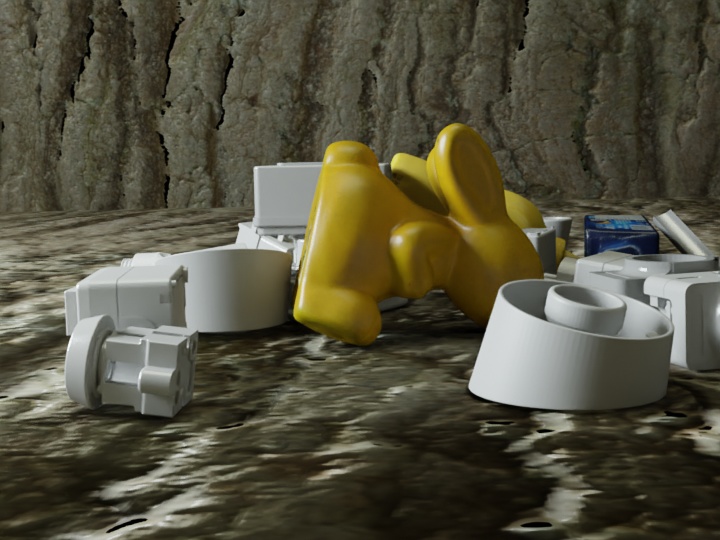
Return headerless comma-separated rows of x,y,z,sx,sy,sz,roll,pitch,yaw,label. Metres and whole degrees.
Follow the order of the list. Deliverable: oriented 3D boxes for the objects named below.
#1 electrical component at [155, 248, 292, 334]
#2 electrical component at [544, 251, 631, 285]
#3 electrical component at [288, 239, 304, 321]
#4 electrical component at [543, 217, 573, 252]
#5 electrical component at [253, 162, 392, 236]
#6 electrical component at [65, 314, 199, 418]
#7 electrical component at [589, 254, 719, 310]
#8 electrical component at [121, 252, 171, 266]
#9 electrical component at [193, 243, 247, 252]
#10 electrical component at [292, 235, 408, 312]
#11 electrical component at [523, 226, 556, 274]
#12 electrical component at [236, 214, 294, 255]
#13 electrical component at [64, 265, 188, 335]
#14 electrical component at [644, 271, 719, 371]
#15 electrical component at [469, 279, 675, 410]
-0.098,0.012,0.779,0.099,0.064,0.099,-1,6,0,electrical component
0.160,0.012,0.754,0.077,0.047,0.066,12,12,30,electrical component
-0.038,0.007,0.821,0.048,0.062,0.048,-1,6,0,electrical component
0.198,-0.026,1.114,0.045,0.055,0.045,-1,6,0,electrical component
-0.027,-0.060,0.882,0.109,0.056,0.108,-1,6,3,electrical component
-0.115,0.048,0.542,0.055,0.048,0.066,6,7,4,electrical component
0.194,0.020,0.675,0.089,0.055,0.050,-3,6,-11,electrical component
-0.198,0.006,0.963,0.062,0.043,0.043,-2,6,2,electrical component
-0.116,0.007,0.886,0.047,0.055,0.055,-7,7,-15,electrical component
0.000,0.000,0.885,0.096,0.061,0.061,2,7,31,electrical component
0.123,-0.002,0.881,0.062,0.061,0.096,1,6,19,electrical component
-0.063,-0.018,1.052,0.063,0.078,0.121,27,20,27,electrical component
-0.132,0.031,0.623,0.061,0.061,0.096,-2,6,-4,electrical component
0.220,0.028,0.624,0.089,0.050,0.056,-4,6,-13,electrical component
0.110,0.043,0.556,0.099,0.064,0.099,9,16,-2,electrical component
